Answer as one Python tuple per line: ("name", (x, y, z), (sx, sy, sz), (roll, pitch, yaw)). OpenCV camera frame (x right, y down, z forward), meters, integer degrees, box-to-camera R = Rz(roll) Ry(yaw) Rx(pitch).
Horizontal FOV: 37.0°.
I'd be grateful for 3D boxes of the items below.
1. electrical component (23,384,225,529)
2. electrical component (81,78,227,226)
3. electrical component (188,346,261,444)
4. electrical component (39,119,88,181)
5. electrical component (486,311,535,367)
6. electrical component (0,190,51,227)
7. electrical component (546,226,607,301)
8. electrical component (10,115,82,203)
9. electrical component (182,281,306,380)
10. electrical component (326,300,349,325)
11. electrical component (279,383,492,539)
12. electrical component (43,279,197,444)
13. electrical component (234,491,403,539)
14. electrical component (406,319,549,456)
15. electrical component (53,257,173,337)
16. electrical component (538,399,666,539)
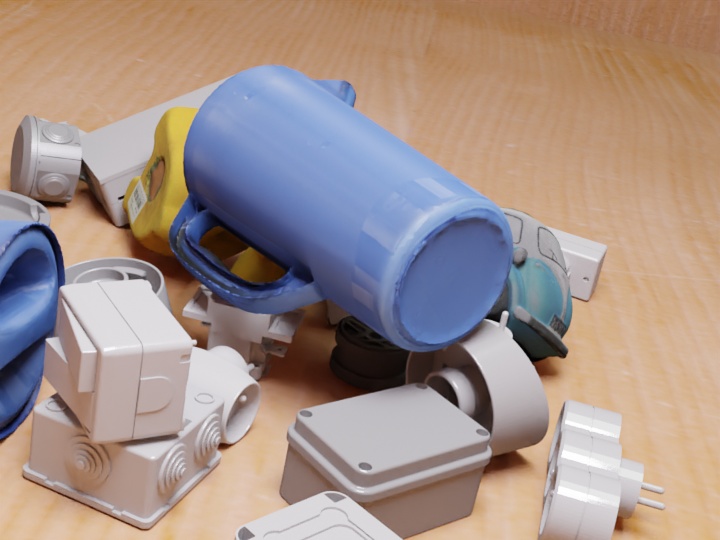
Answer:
("electrical component", (-0.139, 0.099, 0.645), (0.100, 0.048, 0.100), (19, 24, 16))
("electrical component", (-0.170, -0.116, 1.039), (0.186, 0.060, 0.105), (-25, 36, -17))
("electrical component", (-0.101, 0.075, 0.725), (0.077, 0.043, 0.079), (21, 25, 20))
("electrical component", (-0.306, -0.118, 1.077), (0.081, 0.042, 0.064), (25, 28, 31))
("electrical component", (0.091, 0.062, 0.799), (0.077, 0.079, 0.043), (20, 25, 20))
("electrical component", (-0.294, -0.016, 0.822), (0.108, 0.060, 0.108), (10, 23, -4))
("electrical component", (0.185, -0.002, 1.035), (0.083, 0.047, 0.076), (19, 31, 17))
("electrical component", (-0.292, -0.101, 0.997), (0.051, 0.080, 0.080), (5, 23, -28))
("electrical component", (-0.085, 0.042, 0.781), (0.081, 0.063, 0.042), (14, 27, 6))
("electrical component", (0.000, 0.000, 0.919), (0.063, 0.078, 0.121), (-10, 23, 5))
("electrical component", (0.016, 0.118, 0.663), (0.113, 0.057, 0.078), (-8, 30, -38))
("electrical component", (-0.143, 0.048, 0.616), (0.061, 0.061, 0.096), (-4, 27, -32))
("electrical component", (-0.007, 0.170, 0.532), (0.078, 0.057, 0.113), (-12, 33, -44))
("electrical component", (0.079, 0.082, 0.734), (0.064, 0.099, 0.099), (-14, 34, -35))
("electrical component", (-0.184, 0.034, 0.784), (0.099, 0.064, 0.099), (-1, 30, 1))
("electrical component", (0.160, 0.137, 0.694), (0.074, 0.052, 0.138), (15, 23, 8))
